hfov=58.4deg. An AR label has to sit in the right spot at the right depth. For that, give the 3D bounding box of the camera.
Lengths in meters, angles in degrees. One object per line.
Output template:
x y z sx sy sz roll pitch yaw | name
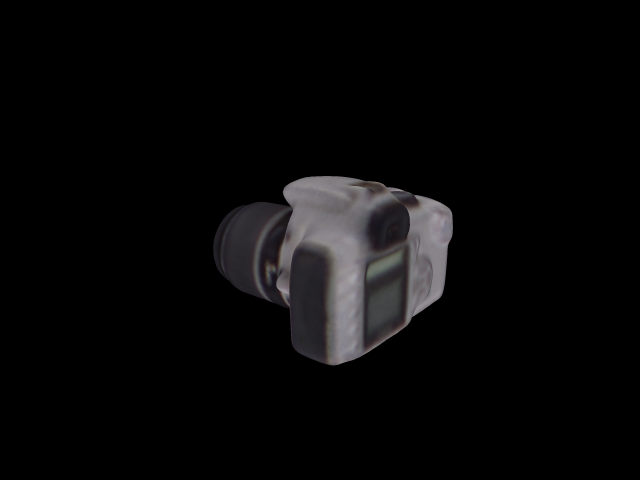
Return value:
0.004 0.001 0.400 0.136 0.101 0.143 13 22 36 | camera
